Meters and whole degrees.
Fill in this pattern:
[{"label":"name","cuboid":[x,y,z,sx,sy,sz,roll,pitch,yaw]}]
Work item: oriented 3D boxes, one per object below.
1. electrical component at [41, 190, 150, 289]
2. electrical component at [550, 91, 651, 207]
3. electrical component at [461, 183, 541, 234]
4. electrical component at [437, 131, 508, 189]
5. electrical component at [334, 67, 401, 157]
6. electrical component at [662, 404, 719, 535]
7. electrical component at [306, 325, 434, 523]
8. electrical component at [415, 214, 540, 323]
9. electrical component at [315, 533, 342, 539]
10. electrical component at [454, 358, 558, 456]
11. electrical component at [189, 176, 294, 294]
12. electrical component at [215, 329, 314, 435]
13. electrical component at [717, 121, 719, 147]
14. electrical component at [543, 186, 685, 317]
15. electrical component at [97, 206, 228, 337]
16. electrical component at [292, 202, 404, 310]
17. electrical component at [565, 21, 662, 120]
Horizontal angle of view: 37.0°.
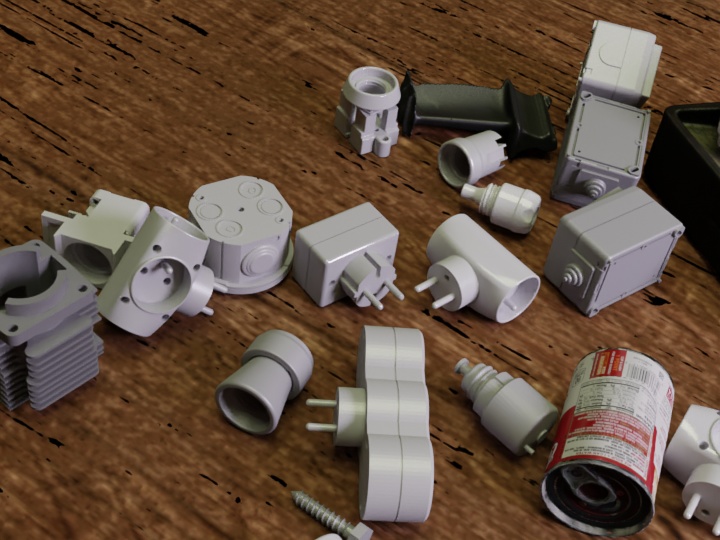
[{"label":"electrical component","cuboid":[-0.181,-0.022,0.765,0.081,0.042,0.063,17,44,7]},{"label":"electrical component","cuboid":[0.196,-0.088,0.885,0.062,0.061,0.096,17,53,4]},{"label":"electrical component","cuboid":[0.110,-0.053,0.850,0.061,0.035,0.035,21,46,14]},{"label":"electrical component","cuboid":[0.093,-0.092,0.883,0.046,0.040,0.040,-24,53,-35]},{"label":"electrical component","cuboid":[0.008,-0.136,0.900,0.048,0.055,0.066,-20,52,-26]},{"label":"electrical component","cuboid":[0.228,0.133,0.676,0.077,0.044,0.079,29,48,18]},{"label":"electrical component","cuboid":[0.003,0.093,0.674,0.074,0.052,0.138,4,45,-6]},{"label":"electrical component","cuboid":[0.076,0.005,0.779,0.079,0.044,0.077,-26,55,-30]},{"label":"electrical component","cuboid":[-0.008,0.182,0.592,0.040,0.040,0.078,-26,55,-30]},{"label":"electrical component","cuboid":[0.093,0.086,0.704,0.040,0.040,0.078,-30,56,-32]},{"label":"electrical component","cuboid":[-0.087,-0.026,0.778,0.080,0.051,0.080,5,45,-5]},{"label":"electrical component","cuboid":[-0.060,0.071,0.690,0.045,0.045,0.055,23,46,14]},{"label":"electrical component","cuboid":[0.343,-0.119,0.837,0.113,0.057,0.078,20,44,10]},{"label":"electrical component","cuboid":[0.181,-0.015,0.804,0.096,0.061,0.061,-22,53,-28]},{"label":"electrical component","cuboid":[-0.126,0.008,0.729,0.079,0.077,0.044,28,9,-37]},{"label":"electrical component","cuboid":[0.000,0.000,0.769,0.066,0.047,0.076,-24,54,-29]},{"label":"electrical component","cuboid":[0.221,-0.164,0.942,0.061,0.096,0.061,16,74,7]}]
